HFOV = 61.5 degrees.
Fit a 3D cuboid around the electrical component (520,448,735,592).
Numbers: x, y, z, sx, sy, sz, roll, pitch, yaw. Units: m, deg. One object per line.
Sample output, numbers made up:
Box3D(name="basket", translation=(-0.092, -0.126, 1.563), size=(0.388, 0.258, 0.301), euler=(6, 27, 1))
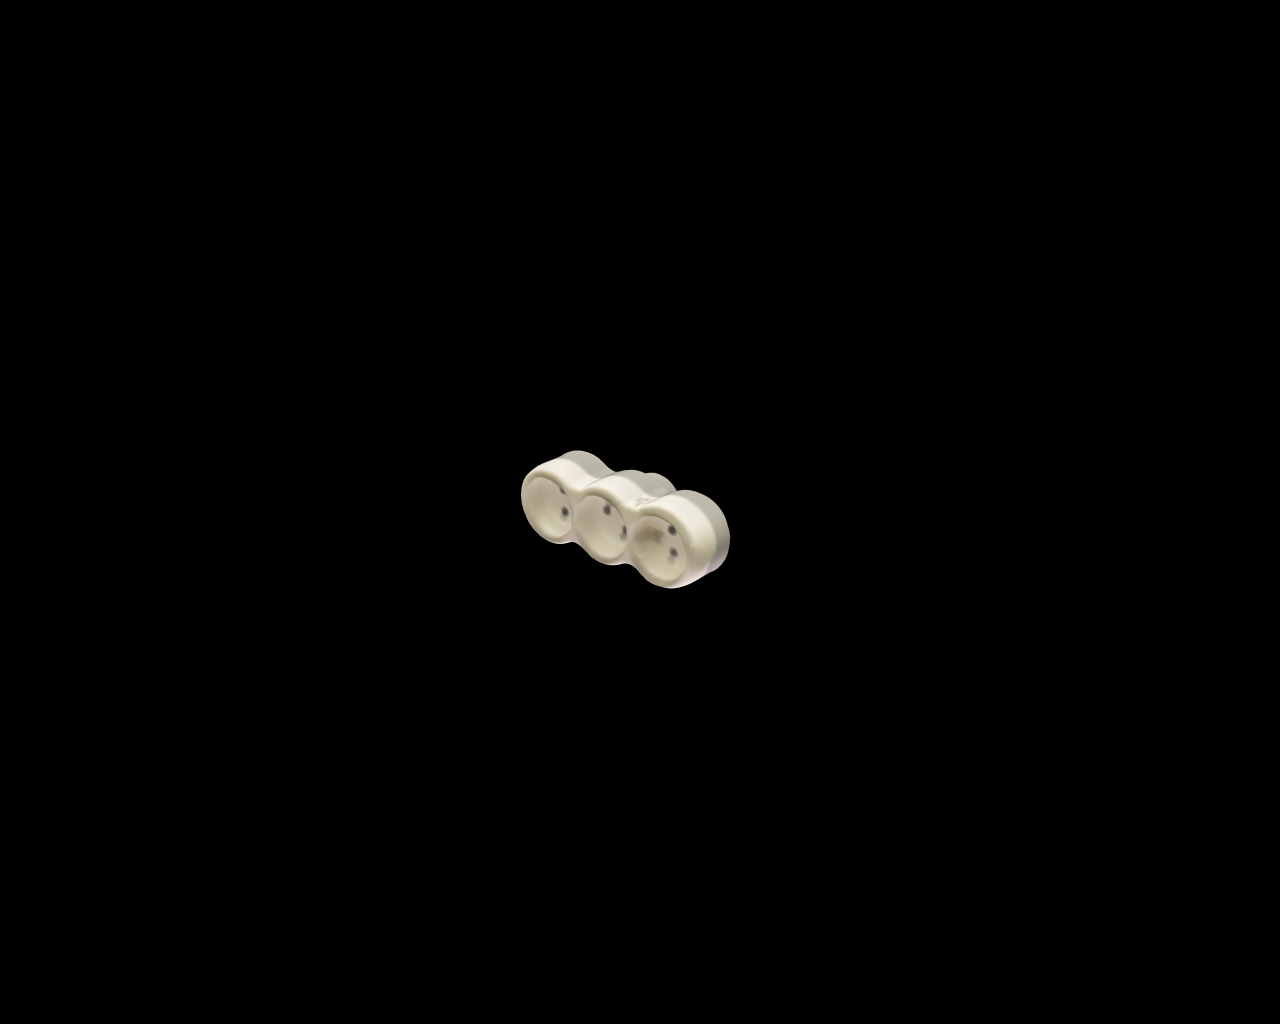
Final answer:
Box3D(name="electrical component", translation=(0.001, -0.003, 0.650), size=(0.138, 0.052, 0.074), euler=(20, 32, 36))
